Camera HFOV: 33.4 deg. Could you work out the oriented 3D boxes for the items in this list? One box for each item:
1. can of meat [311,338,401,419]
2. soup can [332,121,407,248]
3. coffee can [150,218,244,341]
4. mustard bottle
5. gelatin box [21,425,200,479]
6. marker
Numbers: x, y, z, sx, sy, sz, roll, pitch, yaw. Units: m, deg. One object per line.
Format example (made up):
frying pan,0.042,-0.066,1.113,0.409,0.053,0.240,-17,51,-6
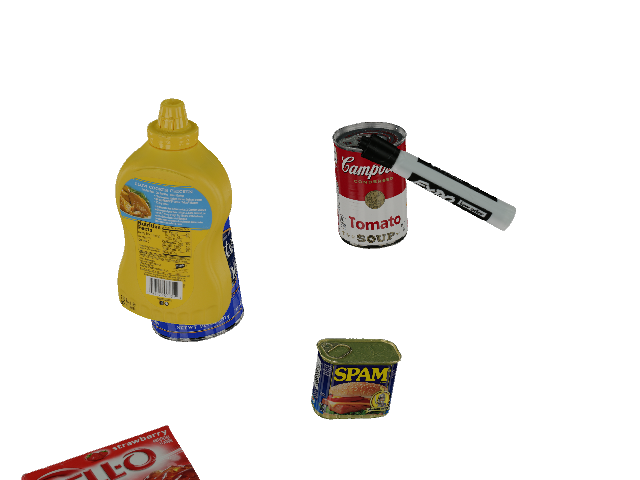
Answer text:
can of meat,0.042,0.171,1.314,0.102,0.084,0.057,2,23,-15
soup can,0.047,-0.052,1.001,0.068,0.102,0.068,-3,27,1
coffee can,-0.141,0.022,1.141,0.103,0.140,0.103,-5,26,2
mustard bottle,-0.122,-0.025,0.887,0.096,0.192,0.058,10,29,12
gelatin box,-0.112,0.144,0.587,0.089,0.030,0.073,-16,28,-20
marker,0.081,-0.042,0.750,0.121,0.020,0.020,27,-3,-6
